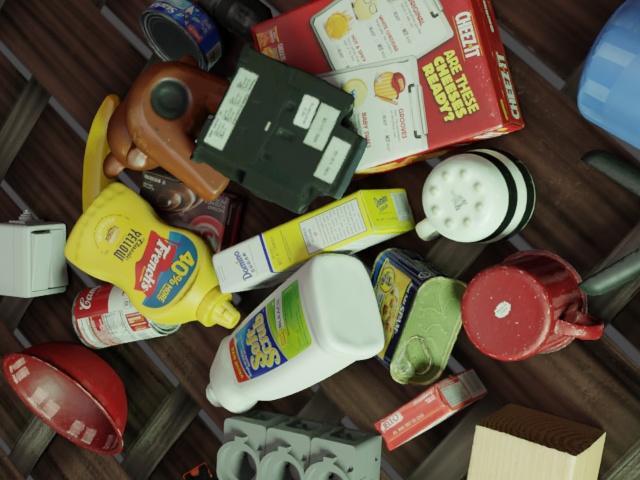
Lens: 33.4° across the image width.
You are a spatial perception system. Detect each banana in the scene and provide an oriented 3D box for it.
[{"bbox_3d":[-0.230,-0.055,1.154,0.070,0.037,0.198,-4,89,45],"label":"banana"}]

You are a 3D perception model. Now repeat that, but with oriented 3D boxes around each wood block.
[{"bbox_3d":[0.174,0.258,0.918,0.091,0.090,0.206,13,101,29],"label":"wood block"}]

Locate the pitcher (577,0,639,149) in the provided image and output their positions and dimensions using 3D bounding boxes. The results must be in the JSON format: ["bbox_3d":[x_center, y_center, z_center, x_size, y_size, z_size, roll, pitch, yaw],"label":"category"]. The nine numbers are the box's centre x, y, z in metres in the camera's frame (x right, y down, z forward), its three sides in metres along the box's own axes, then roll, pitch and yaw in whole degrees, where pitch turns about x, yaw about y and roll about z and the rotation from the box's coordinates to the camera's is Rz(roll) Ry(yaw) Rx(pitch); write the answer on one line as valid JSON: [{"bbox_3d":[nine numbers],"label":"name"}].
[{"bbox_3d":[0.325,-0.098,0.788,0.243,0.148,0.145,33,125,27],"label":"pitcher"}]

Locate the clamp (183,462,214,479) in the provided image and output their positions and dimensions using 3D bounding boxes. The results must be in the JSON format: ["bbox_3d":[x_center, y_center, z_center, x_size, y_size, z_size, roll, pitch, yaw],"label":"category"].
[{"bbox_3d":[-0.082,0.324,1.074,0.036,0.164,0.210,-30,54,-2],"label":"clamp"}]

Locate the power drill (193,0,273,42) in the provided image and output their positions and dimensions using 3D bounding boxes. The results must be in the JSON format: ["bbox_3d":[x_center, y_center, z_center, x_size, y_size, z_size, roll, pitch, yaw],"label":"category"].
[{"bbox_3d":[-0.085,-0.308,1.040,0.185,0.057,0.188,38,112,22],"label":"power drill"}]

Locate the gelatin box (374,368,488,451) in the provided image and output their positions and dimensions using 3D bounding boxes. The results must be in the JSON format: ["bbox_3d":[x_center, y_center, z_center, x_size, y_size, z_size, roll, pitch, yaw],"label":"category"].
[{"bbox_3d":[0.099,0.149,0.952,0.073,0.089,0.030,-38,75,27],"label":"gelatin box"}]

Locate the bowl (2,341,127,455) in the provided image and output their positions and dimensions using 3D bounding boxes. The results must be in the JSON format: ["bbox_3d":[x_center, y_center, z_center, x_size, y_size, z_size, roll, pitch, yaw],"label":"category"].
[{"bbox_3d":[-0.265,0.161,1.162,0.162,0.055,0.162,24,144,19],"label":"bowl"}]

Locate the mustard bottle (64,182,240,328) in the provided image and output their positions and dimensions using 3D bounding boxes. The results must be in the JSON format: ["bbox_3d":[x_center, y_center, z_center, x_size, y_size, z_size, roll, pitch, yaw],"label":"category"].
[{"bbox_3d":[-0.157,0.029,1.062,0.192,0.058,0.096,34,84,18],"label":"mustard bottle"}]

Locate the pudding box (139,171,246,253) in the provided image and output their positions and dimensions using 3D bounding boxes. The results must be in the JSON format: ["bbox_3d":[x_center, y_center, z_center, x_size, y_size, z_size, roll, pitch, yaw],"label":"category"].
[{"bbox_3d":[-0.138,-0.016,1.106,0.114,0.039,0.090,18,103,28],"label":"pudding box"}]

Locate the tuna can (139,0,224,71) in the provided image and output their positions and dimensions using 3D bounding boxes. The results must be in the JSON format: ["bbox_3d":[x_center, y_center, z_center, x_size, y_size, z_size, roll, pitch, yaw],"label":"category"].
[{"bbox_3d":[-0.137,-0.204,1.066,0.086,0.086,0.033,30,65,25],"label":"tuna can"}]

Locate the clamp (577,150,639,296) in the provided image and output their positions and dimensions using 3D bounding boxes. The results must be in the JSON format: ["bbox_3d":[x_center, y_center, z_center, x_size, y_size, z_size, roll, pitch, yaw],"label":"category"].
[{"bbox_3d":[0.286,-0.003,0.859,0.172,0.039,0.120,12,101,29],"label":"clamp"}]

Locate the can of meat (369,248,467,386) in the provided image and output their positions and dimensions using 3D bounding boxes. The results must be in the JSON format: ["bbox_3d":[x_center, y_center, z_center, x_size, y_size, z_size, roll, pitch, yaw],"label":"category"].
[{"bbox_3d":[0.079,0.066,0.958,0.084,0.057,0.102,39,113,57],"label":"can of meat"}]

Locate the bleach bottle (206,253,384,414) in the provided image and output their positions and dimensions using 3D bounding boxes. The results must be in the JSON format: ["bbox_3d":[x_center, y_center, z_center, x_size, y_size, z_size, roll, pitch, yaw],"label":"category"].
[{"bbox_3d":[-0.040,0.110,1.015,0.251,0.067,0.102,-42,51,46],"label":"bleach bottle"}]

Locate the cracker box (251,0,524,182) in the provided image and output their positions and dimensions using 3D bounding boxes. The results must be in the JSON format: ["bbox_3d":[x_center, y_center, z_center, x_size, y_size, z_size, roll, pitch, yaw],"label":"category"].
[{"bbox_3d":[0.058,-0.148,0.963,0.214,0.072,0.164,-16,87,29],"label":"cracker box"}]

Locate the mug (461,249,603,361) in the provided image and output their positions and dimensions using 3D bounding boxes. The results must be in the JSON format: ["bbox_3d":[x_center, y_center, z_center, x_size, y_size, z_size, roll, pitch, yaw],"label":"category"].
[{"bbox_3d":[0.180,0.061,0.902,0.117,0.081,0.093,21,104,27],"label":"mug"}]

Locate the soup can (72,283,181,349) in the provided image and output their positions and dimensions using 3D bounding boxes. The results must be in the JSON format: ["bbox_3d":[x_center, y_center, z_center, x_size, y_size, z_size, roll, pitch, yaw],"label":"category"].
[{"bbox_3d":[-0.204,0.076,1.136,0.102,0.068,0.068,-13,88,30],"label":"soup can"}]

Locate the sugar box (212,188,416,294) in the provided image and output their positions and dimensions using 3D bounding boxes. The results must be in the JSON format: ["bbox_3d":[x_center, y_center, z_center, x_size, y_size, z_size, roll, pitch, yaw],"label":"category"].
[{"bbox_3d":[-0.007,0.001,1.000,0.176,0.093,0.048,-20,82,30],"label":"sugar box"}]
